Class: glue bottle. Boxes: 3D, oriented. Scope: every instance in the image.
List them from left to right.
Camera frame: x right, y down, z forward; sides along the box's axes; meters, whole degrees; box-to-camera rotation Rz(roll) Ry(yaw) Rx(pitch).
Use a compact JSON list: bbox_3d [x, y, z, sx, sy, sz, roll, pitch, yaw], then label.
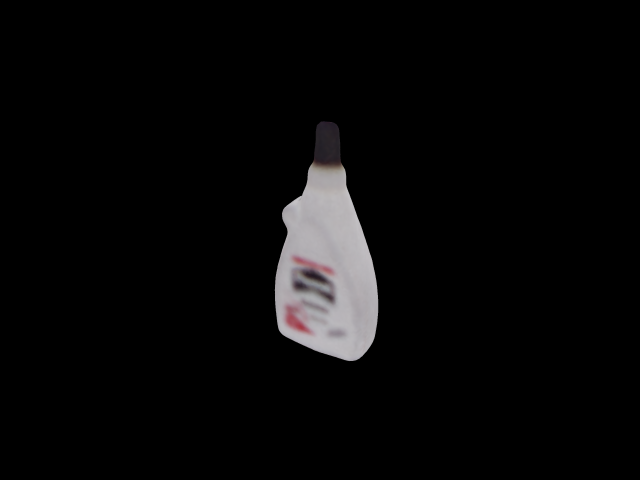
[{"bbox_3d":[0.004,0.001,0.400,0.078,0.173,0.037,14,32,24],"label":"glue bottle"}]
